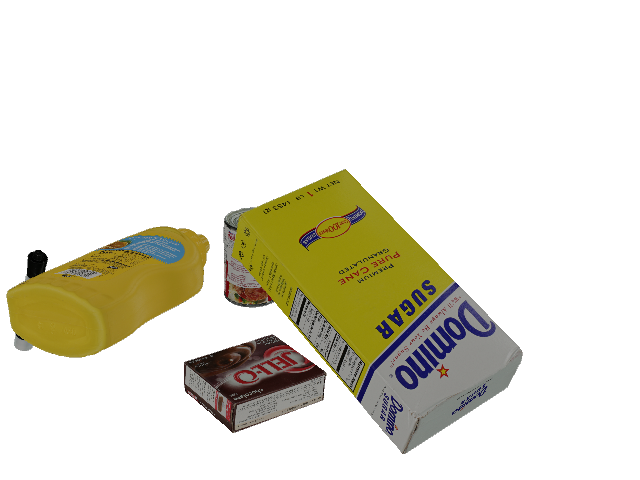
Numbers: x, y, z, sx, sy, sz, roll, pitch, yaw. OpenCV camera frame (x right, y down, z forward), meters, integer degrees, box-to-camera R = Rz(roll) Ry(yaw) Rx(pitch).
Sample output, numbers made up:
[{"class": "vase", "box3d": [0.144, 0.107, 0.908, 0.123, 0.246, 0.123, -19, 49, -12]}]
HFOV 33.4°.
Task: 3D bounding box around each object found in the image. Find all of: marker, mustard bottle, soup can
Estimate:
[{"class": "marker", "box3d": [-0.283, 0.059, 1.044, 0.020, 0.121, 0.020, 13, 34, -9]}, {"class": "mustard bottle", "box3d": [-0.149, 0.031, 0.850, 0.096, 0.058, 0.191, 6, 20, 29]}, {"class": "soup can", "box3d": [-0.083, 0.019, 1.281, 0.068, 0.102, 0.068, 1, 25, -1]}]

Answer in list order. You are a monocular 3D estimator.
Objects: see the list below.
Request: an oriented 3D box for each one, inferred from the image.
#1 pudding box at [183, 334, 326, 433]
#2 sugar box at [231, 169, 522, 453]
[{"class": "pudding box", "box3d": [-0.065, 0.139, 1.051, 0.113, 0.039, 0.090, -17, 30, -35]}, {"class": "sugar box", "box3d": [0.033, 0.038, 0.665, 0.093, 0.048, 0.176, -26, 58, -32]}]
